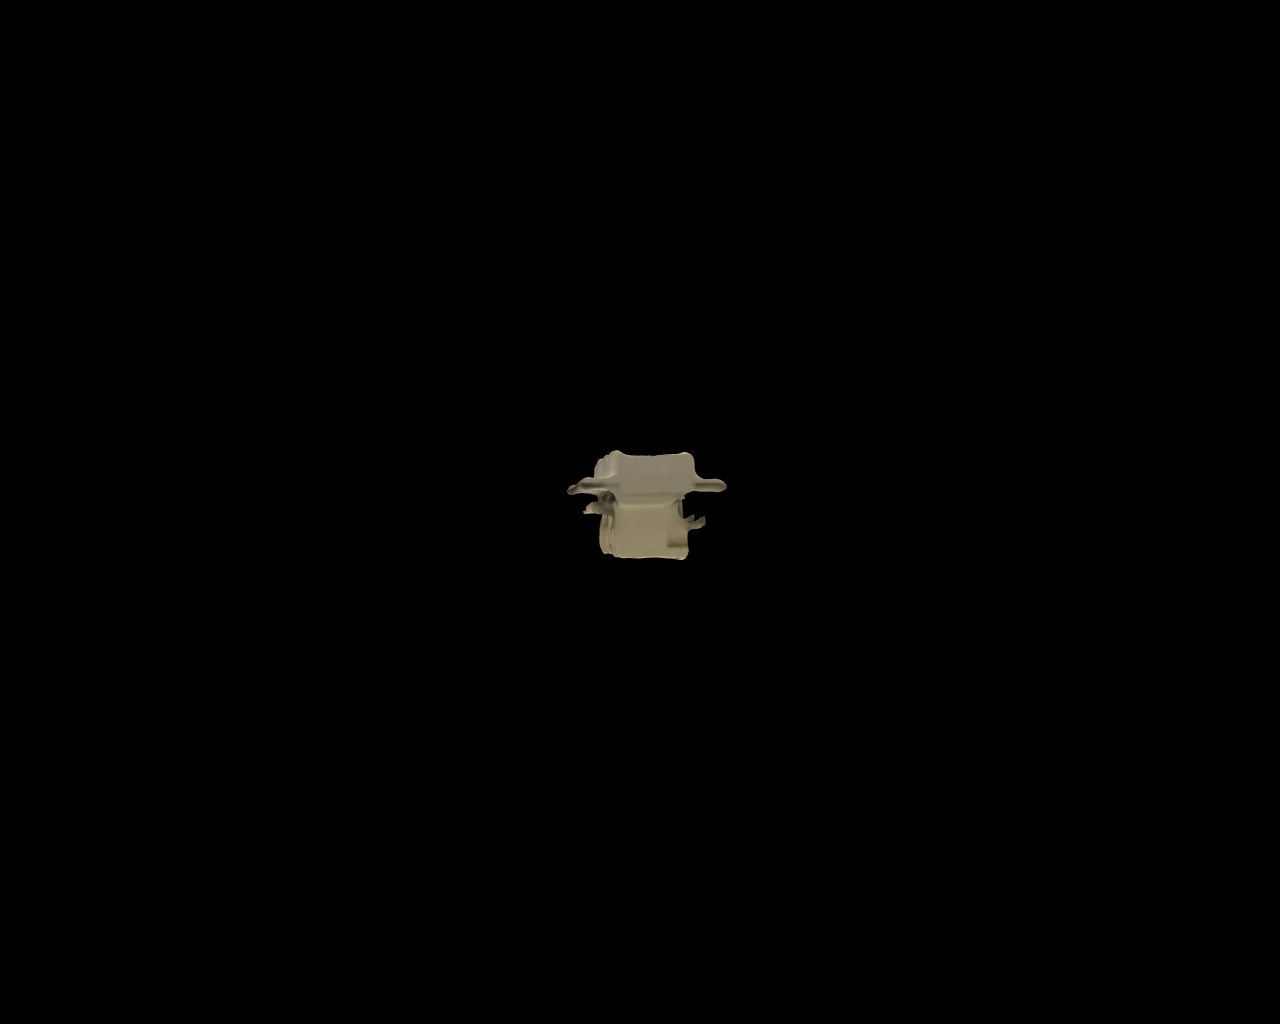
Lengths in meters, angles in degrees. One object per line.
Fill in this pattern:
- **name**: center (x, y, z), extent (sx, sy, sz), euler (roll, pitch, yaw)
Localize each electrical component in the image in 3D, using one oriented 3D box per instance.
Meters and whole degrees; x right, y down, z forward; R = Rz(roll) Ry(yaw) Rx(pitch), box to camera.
- **electrical component**: center (0.001, -0.003, 0.650), extent (0.079, 0.063, 0.121), euler (0, 0, -7)
